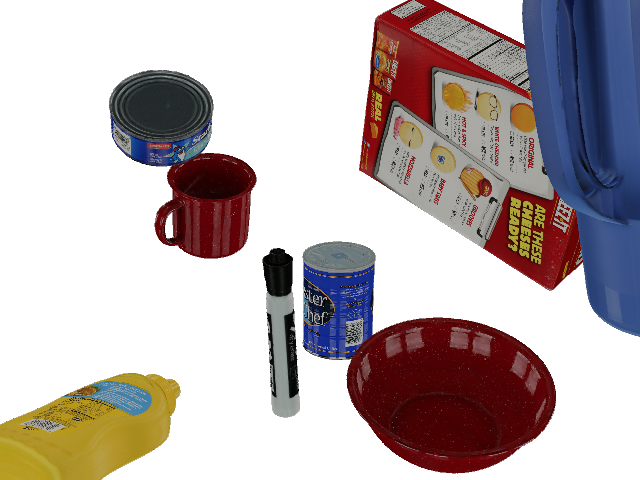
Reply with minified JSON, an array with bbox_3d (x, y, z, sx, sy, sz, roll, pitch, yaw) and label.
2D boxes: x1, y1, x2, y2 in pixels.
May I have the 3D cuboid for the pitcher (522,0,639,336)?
[{"bbox_3d":[0.186,-0.068,0.579,0.149,0.243,0.145,-7,22,8],"label":"pitcher"}]

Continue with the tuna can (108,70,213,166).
[{"bbox_3d":[-0.133,-0.102,0.894,0.086,0.086,0.034,0,-40,-8],"label":"tuna can"}]

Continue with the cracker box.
[{"bbox_3d":[0.137,-0.084,0.881,0.214,0.164,0.072,34,50,28],"label":"cracker box"}]

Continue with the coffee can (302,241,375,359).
[{"bbox_3d":[0.026,0.085,1.519,0.103,0.140,0.103,0,21,0],"label":"coffee can"}]

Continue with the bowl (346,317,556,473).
[{"bbox_3d":[0.100,0.130,0.840,0.162,0.055,0.162,1,35,-1],"label":"bowl"}]

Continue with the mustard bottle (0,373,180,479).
[{"bbox_3d":[-0.178,0.150,0.855,0.096,0.058,0.191,5,16,30],"label":"mustard bottle"}]

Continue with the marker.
[{"bbox_3d":[-0.025,0.059,0.680,0.020,0.121,0.020,-1,29,1],"label":"marker"}]

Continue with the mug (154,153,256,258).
[{"bbox_3d":[-0.125,-0.030,1.129,0.093,0.081,0.117,33,45,32],"label":"mug"}]
